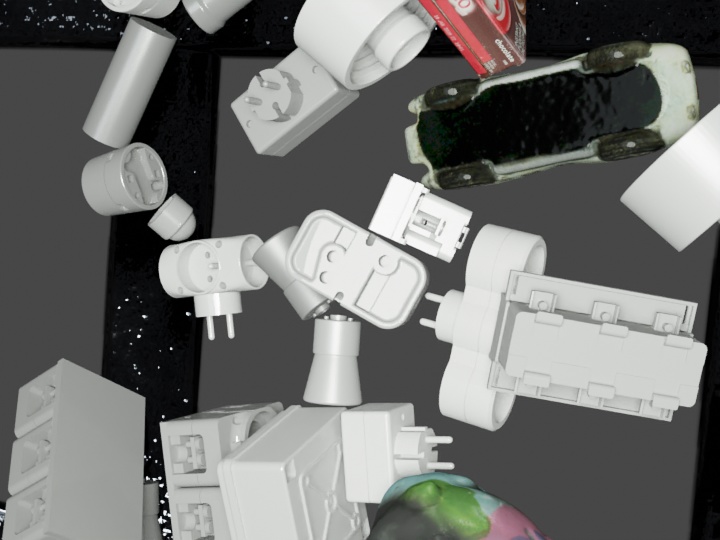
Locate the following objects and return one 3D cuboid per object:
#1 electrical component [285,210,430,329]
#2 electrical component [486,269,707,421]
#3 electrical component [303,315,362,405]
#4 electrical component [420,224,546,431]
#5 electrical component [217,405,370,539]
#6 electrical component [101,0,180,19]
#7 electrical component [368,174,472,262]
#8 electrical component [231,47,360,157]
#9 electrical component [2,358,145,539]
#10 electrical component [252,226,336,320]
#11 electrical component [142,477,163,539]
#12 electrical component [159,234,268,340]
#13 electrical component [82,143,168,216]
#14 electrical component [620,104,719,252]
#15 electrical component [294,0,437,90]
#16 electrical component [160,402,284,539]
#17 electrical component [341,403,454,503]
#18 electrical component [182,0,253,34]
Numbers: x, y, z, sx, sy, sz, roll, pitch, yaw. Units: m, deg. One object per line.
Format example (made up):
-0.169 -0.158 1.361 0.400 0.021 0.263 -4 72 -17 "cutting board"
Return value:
0.000 0.000 0.768 0.095 0.059 0.053 29 92 7 "electrical component"
0.149 0.051 0.678 0.121 0.063 0.078 10 98 -2 "electrical component"
-0.018 0.066 0.805 0.044 0.044 0.065 3 89 27 "electrical component"
0.077 0.036 0.748 0.074 0.052 0.138 15 99 26 "electrical component"
-0.045 0.166 0.773 0.056 0.109 0.108 -4 103 26 "electrical component"
-0.177 -0.232 0.870 0.055 0.047 0.055 1 93 27 "electrical component"
0.043 -0.035 0.753 0.064 0.081 0.042 25 93 -2 "electrical component"
-0.058 -0.128 0.797 0.083 0.076 0.047 -35 77 24 "electrical component"
-0.226 0.161 0.851 0.062 0.089 0.150 -31 46 26 "electrical component"
-0.046 0.005 0.817 0.044 0.044 0.065 -40 79 22 "electrical component"
-0.185 0.206 0.896 0.044 0.044 0.065 -3 86 27 "electrical component"
-0.113 0.015 0.849 0.077 0.044 0.079 -6 89 27 "electrical component"
-0.194 -0.072 0.881 0.047 0.055 0.055 -10 87 31 "electrical component"
0.218 -0.057 0.645 0.108 0.108 0.060 -45 79 21 "electrical component"
0.015 -0.172 0.744 0.060 0.108 0.108 48 111 11 "electrical component"
-0.092 0.181 0.819 0.062 0.089 0.150 -8 89 28 "electrical component"
0.032 0.132 0.778 0.077 0.047 0.065 -4 90 26 "electrical component"
-0.110 -0.214 0.842 0.046 0.040 0.040 -31 78 18 "electrical component"
